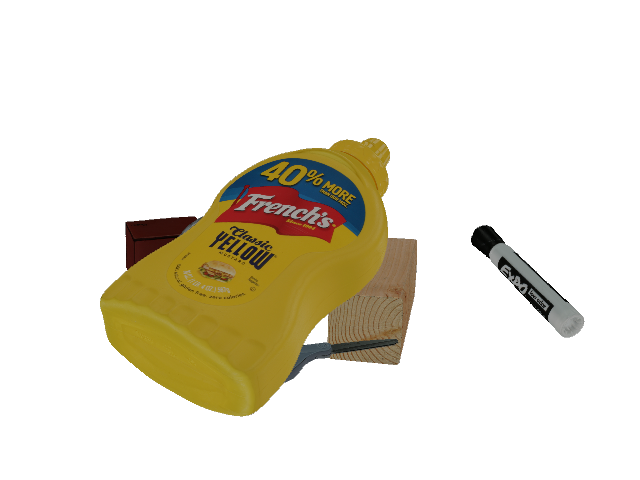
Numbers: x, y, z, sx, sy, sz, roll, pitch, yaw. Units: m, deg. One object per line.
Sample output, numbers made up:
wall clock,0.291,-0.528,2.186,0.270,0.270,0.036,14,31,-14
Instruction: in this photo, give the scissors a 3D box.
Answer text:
scissors,-0.003,0.135,1.212,0.201,0.016,0.096,2,24,-7

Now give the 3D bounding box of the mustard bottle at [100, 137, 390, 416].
mustard bottle,-0.019,0.003,0.566,0.096,0.058,0.191,23,48,26

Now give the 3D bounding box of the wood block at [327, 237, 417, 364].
wood block,0.070,0.071,1.370,0.091,0.090,0.206,4,21,8

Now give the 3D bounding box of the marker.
marker,0.140,0.025,0.737,0.020,0.020,0.121,0,31,-27

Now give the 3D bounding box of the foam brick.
foam brick,-0.160,0.009,1.108,0.078,0.051,0.053,-5,22,-19

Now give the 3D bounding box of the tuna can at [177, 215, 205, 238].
tuna can,-0.077,0.018,0.882,0.086,0.086,0.034,0,-38,6
